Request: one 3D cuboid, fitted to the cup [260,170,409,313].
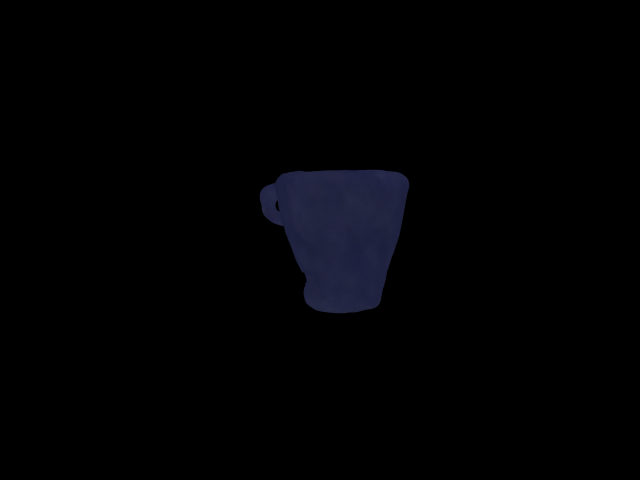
[{"bbox_3d":[0.004,0.001,0.400,0.117,0.095,0.092,1,2,35],"label":"cup"}]
